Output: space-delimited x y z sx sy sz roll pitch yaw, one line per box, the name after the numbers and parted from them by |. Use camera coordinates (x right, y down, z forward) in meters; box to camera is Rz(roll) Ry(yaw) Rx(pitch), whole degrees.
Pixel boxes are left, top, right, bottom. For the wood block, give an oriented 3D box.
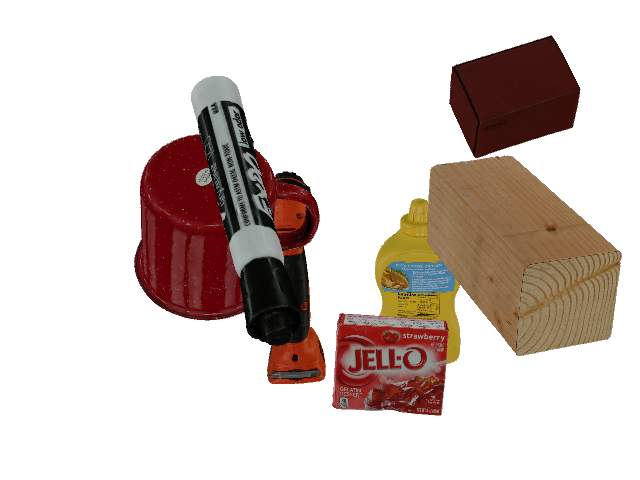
0.177 0.006 0.973 0.090 0.090 0.206 -8 29 -14 | wood block

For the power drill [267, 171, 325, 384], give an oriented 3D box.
-0.030 0.033 1.046 0.057 0.188 0.184 -4 16 2 | power drill

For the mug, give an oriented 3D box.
-0.058 -0.012 0.664 0.117 0.093 0.081 -2 -40 -9 | mug

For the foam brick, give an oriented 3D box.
0.139 -0.103 0.766 0.078 0.051 0.053 -17 -26 -4 | foam brick

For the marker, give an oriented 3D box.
-0.027 -0.013 0.377 0.020 0.121 0.020 -10 -40 -9 | marker

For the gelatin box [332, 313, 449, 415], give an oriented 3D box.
0.056 0.100 0.857 0.089 0.073 0.030 4 14 3 | gelatin box

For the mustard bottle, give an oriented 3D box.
0.108 0.045 1.180 0.096 0.192 0.058 1 25 6 | mustard bottle
